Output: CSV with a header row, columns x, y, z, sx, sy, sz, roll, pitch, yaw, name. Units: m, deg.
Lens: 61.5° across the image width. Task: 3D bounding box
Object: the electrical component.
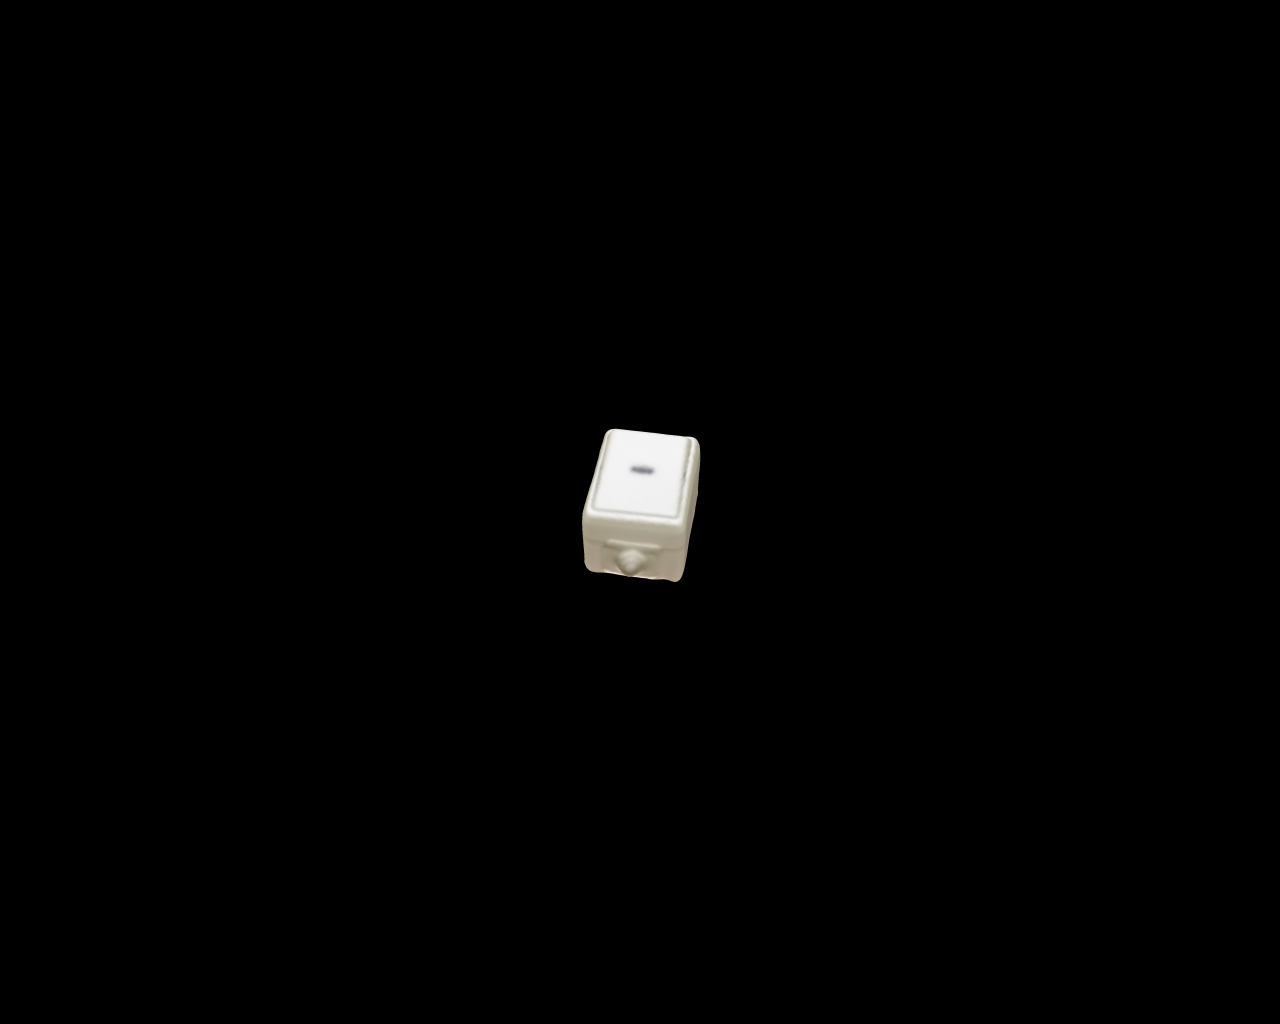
x,y,z,sx,sy,sz,roll,pitch,yaw,name
0.001,-0.003,0.650,0.062,0.096,0.061,7,-43,7,electrical component
